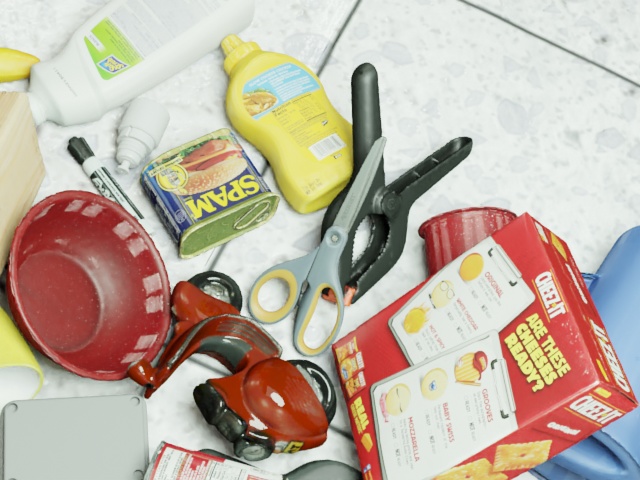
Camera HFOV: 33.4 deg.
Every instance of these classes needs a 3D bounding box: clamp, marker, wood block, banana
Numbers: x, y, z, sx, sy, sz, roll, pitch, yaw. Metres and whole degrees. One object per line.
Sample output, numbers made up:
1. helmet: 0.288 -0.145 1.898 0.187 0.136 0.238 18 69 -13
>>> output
1. clamp: 0.048 -0.044 0.965 0.164 0.036 0.210 37 76 -38
2. clamp: -0.026 0.213 0.870 0.171 0.039 0.120 -12 72 -16
3. marker: -0.191 -0.047 0.969 0.020 0.020 0.121 -33 76 -24
4. wood block: -0.294 -0.028 0.846 0.091 0.090 0.206 0 38 4
5. banana: -0.352 -0.133 0.970 0.197 0.037 0.069 -39 96 -23

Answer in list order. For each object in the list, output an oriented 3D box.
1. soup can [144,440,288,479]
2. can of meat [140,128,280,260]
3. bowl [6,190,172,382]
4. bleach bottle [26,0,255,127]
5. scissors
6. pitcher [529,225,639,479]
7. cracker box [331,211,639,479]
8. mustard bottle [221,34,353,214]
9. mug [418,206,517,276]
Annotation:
1. soup can: -0.082 0.200 0.814 0.102 0.068 0.068 15 62 4
2. can of meat: -0.101 -0.044 0.966 0.102 0.057 0.084 -26 70 -22
3. bowl: -0.200 0.043 0.880 0.161 0.055 0.162 26 53 -41
4. bleach bottle: -0.185 -0.188 1.015 0.250 0.068 0.102 -37 76 -22
5. scissors: -0.006 0.001 0.928 0.096 0.016 0.202 12 99 12
6. pitcher: 0.258 0.095 0.936 0.145 0.149 0.242 11 51 37
7. cracker box: 0.121 0.107 0.843 0.072 0.214 0.164 29 34 -40
8. mustard bottle: -0.034 -0.121 1.015 0.096 0.058 0.192 -30 75 -24
9. mug: 0.150 0.024 0.970 0.117 0.093 0.081 2 69 -18
